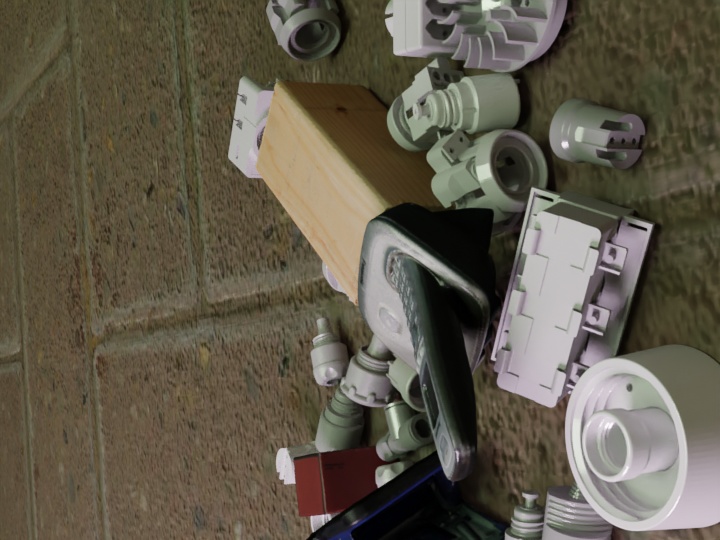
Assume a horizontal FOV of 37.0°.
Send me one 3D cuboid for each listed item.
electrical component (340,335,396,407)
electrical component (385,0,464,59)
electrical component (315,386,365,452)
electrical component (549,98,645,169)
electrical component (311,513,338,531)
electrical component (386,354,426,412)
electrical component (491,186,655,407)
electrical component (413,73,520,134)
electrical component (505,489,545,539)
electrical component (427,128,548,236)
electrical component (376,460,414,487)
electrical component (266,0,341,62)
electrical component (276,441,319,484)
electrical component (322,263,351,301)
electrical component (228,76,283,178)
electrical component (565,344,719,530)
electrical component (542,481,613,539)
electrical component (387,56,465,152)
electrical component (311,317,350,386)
[{"bbox_3d":[0.013,0.081,0.908,0.048,0.048,0.062,39,118,53],"label":"electrical component"},{"bbox_3d":[0.045,-0.197,0.829,0.077,0.047,0.065,4,95,60],"label":"electrical component"},{"bbox_3d":[-0.015,0.132,0.962,0.040,0.040,0.078,44,129,50],"label":"electrical component"},{"bbox_3d":[0.148,-0.084,0.667,0.046,0.040,0.040,25,114,50],"label":"electrical component"},{"bbox_3d":[-0.015,0.223,0.962,0.040,0.046,0.040,6,97,60],"label":"electrical component"},{"bbox_3d":[0.045,0.086,0.856,0.046,0.040,0.040,-144,57,-62],"label":"electrical component"},{"bbox_3d":[0.126,0.019,0.672,0.079,0.063,0.121,20,113,25],"label":"electrical component"},{"bbox_3d":[0.076,-0.115,0.756,0.040,0.078,0.040,171,90,-76],"label":"electrical component"},{"bbox_3d":[0.116,0.190,0.737,0.040,0.040,0.078,10,100,60],"label":"electrical component"},{"bbox_3d":[0.091,-0.064,0.739,0.078,0.058,0.057,49,149,-14],"label":"electrical component"},{"bbox_3d":[0.034,0.190,0.887,0.035,0.035,0.061,-25,73,58],"label":"electrical component"},{"bbox_3d":[-0.050,-0.229,0.983,0.078,0.058,0.057,-58,41,44],"label":"electrical component"},{"bbox_3d":[-0.052,0.184,1.023,0.040,0.046,0.040,6,97,60],"label":"electrical component"},{"bbox_3d":[0.000,0.000,0.923,0.055,0.048,0.066,23,112,50],"label":"electrical component"},{"bbox_3d":[-0.093,-0.140,1.070,0.056,0.050,0.089,44,129,50],"label":"electrical component"},{"bbox_3d":[0.165,0.099,0.624,0.108,0.060,0.108,5,96,60],"label":"electrical component"},{"bbox_3d":[0.139,0.172,0.692,0.043,0.043,0.081,22,111,58],"label":"electrical component"},{"bbox_3d":[0.053,-0.121,0.822,0.055,0.048,0.066,-32,65,48],"label":"electrical component"},{"bbox_3d":[-0.029,0.074,0.989,0.035,0.035,0.061,-44,51,52],"label":"electrical component"}]
